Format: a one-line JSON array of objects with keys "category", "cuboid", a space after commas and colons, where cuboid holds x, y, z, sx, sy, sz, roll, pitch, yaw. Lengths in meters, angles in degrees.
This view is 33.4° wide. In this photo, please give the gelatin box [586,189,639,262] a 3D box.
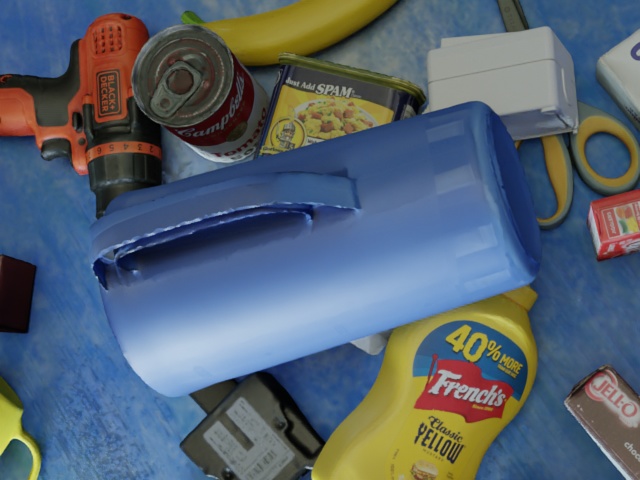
[{"category": "gelatin box", "cuboid": [0.201, -0.012, 0.645, 0.073, 0.089, 0.030, -14, 79, 10]}]

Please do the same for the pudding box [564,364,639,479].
[{"category": "pudding box", "cuboid": [0.192, 0.125, 0.624, 0.039, 0.090, 0.113, -41, 75, 5]}]

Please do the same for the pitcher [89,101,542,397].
[{"category": "pitcher", "cuboid": [-0.004, 0.001, 0.623, 0.243, 0.149, 0.145, -17, 111, 20]}]

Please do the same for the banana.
[{"category": "banana", "cuboid": [-0.003, -0.165, 0.745, 0.198, 0.037, 0.069, -18, 76, 9]}]

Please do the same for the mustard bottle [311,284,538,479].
[{"category": "mustard bottle", "cuboid": [0.081, 0.089, 0.661, 0.096, 0.058, 0.191, 31, 86, -18]}]

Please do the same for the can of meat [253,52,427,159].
[{"category": "can of meat", "cuboid": [0.011, -0.070, 0.716, 0.102, 0.057, 0.084, 15, 86, 15]}]

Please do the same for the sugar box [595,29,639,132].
[{"category": "sugar box", "cuboid": [0.273, -0.127, 0.672, 0.176, 0.048, 0.093, -36, 75, 3]}]

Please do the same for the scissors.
[{"category": "scissors", "cuboid": [0.161, -0.107, 0.708, 0.096, 0.016, 0.202, -3, 81, 15]}]

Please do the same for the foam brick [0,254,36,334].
[{"category": "foam brick", "cuboid": [-0.251, 0.037, 0.759, 0.078, 0.053, 0.051, 2, 81, 12]}]

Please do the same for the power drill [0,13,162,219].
[{"category": "power drill", "cuboid": [-0.204, -0.062, 0.764, 0.188, 0.057, 0.184, -7, 75, 9]}]

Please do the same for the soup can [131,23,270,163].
[{"category": "soup can", "cuboid": [-0.076, -0.095, 0.716, 0.068, 0.102, 0.068, -2, 80, 12]}]
